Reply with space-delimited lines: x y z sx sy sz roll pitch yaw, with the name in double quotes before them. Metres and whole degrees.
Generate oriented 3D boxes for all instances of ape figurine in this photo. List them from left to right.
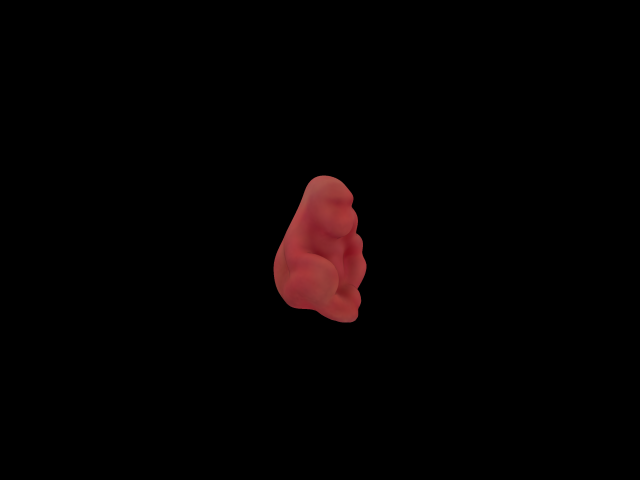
"ape figurine" 0.004 0.001 0.400 0.075 0.092 0.078 14 22 40
